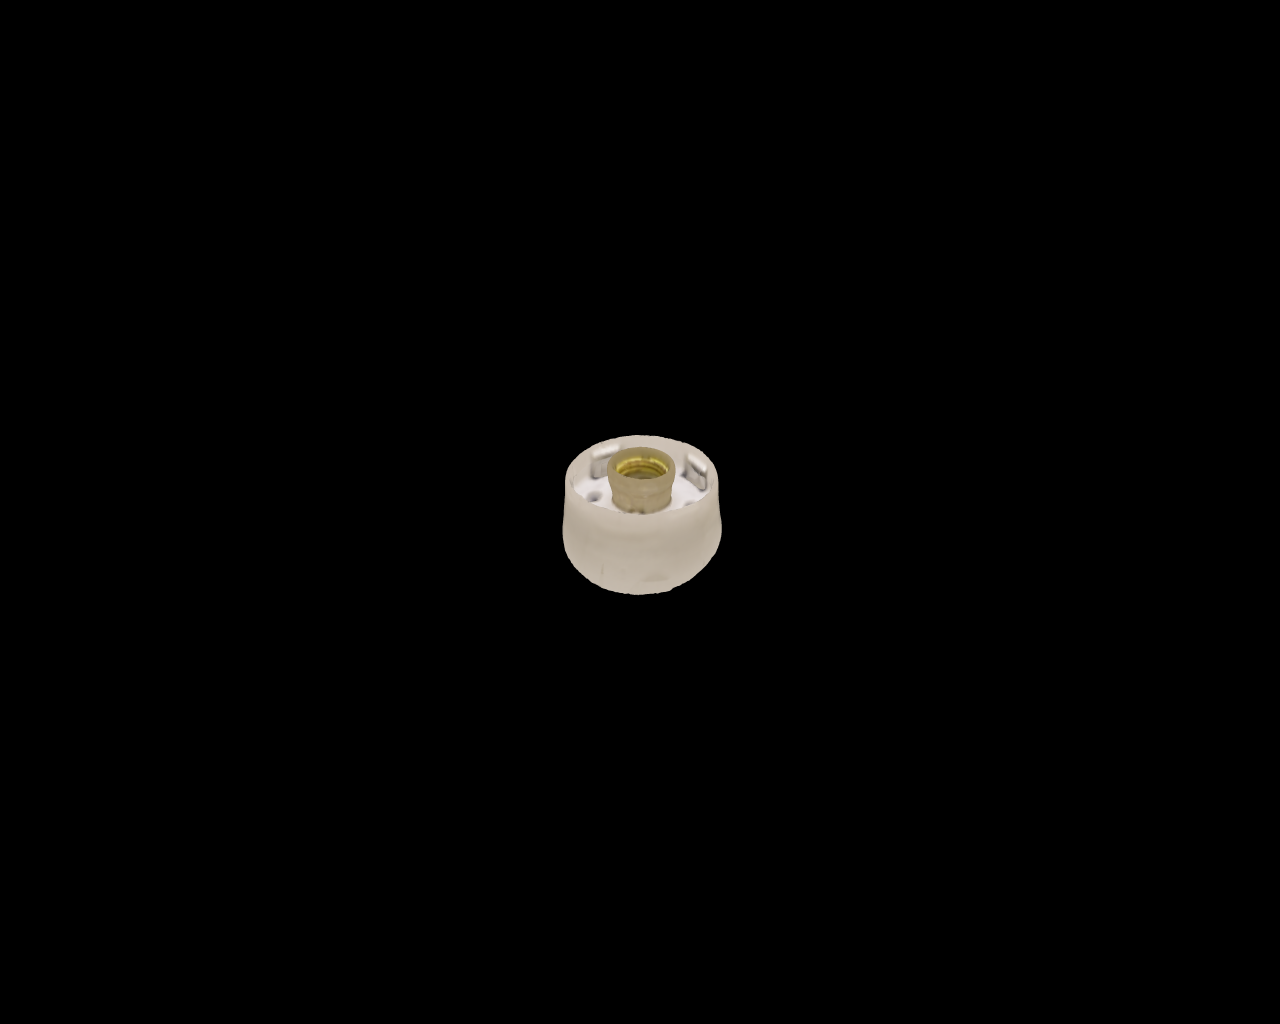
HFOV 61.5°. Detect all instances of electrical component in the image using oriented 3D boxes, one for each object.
[{"bbox_3d":[0.001,-0.003,0.650,0.099,0.064,0.099,0,34,0],"label":"electrical component"}]
